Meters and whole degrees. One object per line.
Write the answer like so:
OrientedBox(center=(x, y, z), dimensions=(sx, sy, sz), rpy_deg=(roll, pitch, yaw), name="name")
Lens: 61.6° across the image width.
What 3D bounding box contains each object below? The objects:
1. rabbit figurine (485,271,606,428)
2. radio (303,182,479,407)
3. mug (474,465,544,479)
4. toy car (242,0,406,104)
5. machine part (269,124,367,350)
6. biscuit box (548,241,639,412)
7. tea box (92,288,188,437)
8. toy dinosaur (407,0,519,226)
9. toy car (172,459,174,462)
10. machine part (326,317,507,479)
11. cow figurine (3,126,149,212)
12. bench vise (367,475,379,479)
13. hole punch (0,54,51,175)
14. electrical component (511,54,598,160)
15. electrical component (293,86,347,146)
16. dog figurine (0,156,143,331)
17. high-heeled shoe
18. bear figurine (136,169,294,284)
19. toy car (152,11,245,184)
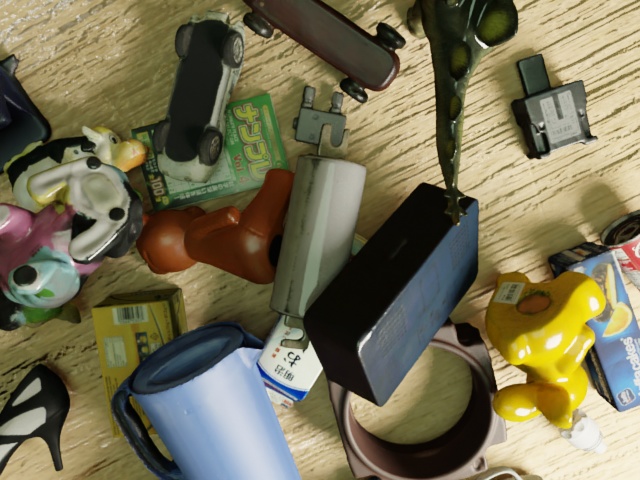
OrientedBox(center=(0.266, 0.140, 0.618), dimensions=(0.122, 0.162, 0.173), rpy_deg=(-6, 127, 36), name="rabbit figurine")
OrientedBox(center=(0.089, 0.056, 0.582), dimensions=(0.229, 0.073, 0.130), rpy_deg=(-45, 139, -28), name="radio")
OrientedBox(center=(0.249, 0.342, 0.699), dimensions=(0.107, 0.081, 0.109), rpy_deg=(-22, 92, -7), name="mug")
OrientedBox(center=(0.003, -0.243, 0.623), dimensions=(0.202, 0.053, 0.089), rpy_deg=(32, 116, -4), name="toy car")
OrientedBox(center=(-0.001, -0.002, 0.576), dimensions=(0.079, 0.079, 0.243), rpy_deg=(10, 91, -1), name="machine part")
OrientedBox(center=(0.353, 0.107, 0.666), dimensions=(0.059, 0.063, 0.202), rpy_deg=(-23, 97, 4), name="biscuit box")
OrientedBox(center=(-0.216, 0.152, 0.676), dimensions=(0.098, 0.068, 0.169), rpy_deg=(-4, 99, 1), name="tea box")
OrientedBox(center=(0.150, -0.254, 0.548), dimensions=(0.105, 0.198, 0.470), rpy_deg=(2, 97, 3), name="toy dinosaur")
OrientedBox(center=(-0.173, 0.364, 0.690), dimensions=(0.109, 0.103, 0.161), rpy_deg=(20, 100, -3), name="toy car")
OrientedBox(center=(0.117, 0.198, 0.671), dimensions=(0.202, 0.087, 0.200), rpy_deg=(-14, 98, 4), name="machine part")
OrientedBox(center=(-0.291, -0.091, 0.643), dimensions=(0.167, 0.068, 0.098), rpy_deg=(-31, 90, 6), name="cow figurine")
OrientedBox(center=(0.059, 0.428, 0.667), dimensions=(0.240, 0.129, 0.223), rpy_deg=(-12, 91, -31), name="bench vise")
OrientedBox(center=(-0.404, -0.144, 0.626), dimensions=(0.142, 0.092, 0.115), rpy_deg=(-34, 93, 9), name="hole punch")
OrientedBox(center=(0.272, -0.161, 0.636), dimensions=(0.075, 0.048, 0.119), rpy_deg=(-15, 100, 2), name="electrical component")
OrientedBox(center=(-0.002, -0.136, 0.654), dimensions=(0.063, 0.021, 0.094), rpy_deg=(10, 99, 0), name="electrical component")
OrientedBox(center=(-0.288, 0.022, 0.605), dimensions=(0.191, 0.219, 0.108), rpy_deg=(-39, 83, -27), name="dog figurine")
OrientedBox(center=(-0.440, 0.253, 0.690), dimensions=(0.249, 0.086, 0.145), rpy_deg=(-14, 95, -1), name="high-heeled shoe")
OrientedBox(center=(-0.123, -0.010, 0.642), dimensions=(0.196, 0.132, 0.120), rpy_deg=(7, 137, 28), name="bear figurine")
OrientedBox(center=(-0.139, -0.166, 0.625), dimensions=(0.074, 0.056, 0.201), rpy_deg=(12, 87, 10), name="toy car")
